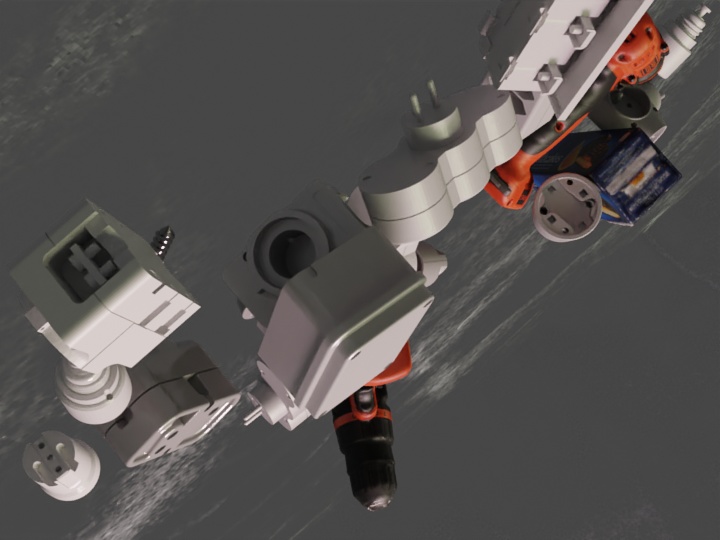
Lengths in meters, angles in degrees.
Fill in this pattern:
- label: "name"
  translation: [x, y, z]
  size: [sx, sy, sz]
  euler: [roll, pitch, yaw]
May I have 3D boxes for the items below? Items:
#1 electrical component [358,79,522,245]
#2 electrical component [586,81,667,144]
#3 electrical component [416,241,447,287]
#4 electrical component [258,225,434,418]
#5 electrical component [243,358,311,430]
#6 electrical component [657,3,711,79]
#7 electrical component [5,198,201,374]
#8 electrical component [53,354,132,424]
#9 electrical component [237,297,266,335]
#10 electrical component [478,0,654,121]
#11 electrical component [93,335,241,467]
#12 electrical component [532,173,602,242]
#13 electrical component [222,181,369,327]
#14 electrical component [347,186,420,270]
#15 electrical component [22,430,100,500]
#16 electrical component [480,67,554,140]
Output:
- label: "electrical component"
  translation: [0.049, -0.084, 0.686]
  size: [0.138, 0.052, 0.073]
  euler: [-45, 127, -35]
- label: "electrical component"
  translation: [0.253, -0.153, 1.001]
  size: [0.079, 0.077, 0.044]
  euler: [-35, 165, -27]
- label: "electrical component"
  translation: [0.049, -0.004, 0.969]
  size: [0.043, 0.043, 0.081]
  euler: [-46, 166, 17]
- label: "electrical component"
  translation: [-0.010, 0.035, 0.665]
  size: [0.078, 0.057, 0.113]
  euler: [-34, 165, -28]
- label: "electrical component"
  translation: [-0.076, 0.114, 0.972]
  size: [0.074, 0.052, 0.138]
  euler: [-38, 166, -17]
- label: "electrical component"
  translation: [0.292, -0.214, 0.998]
  size: [0.078, 0.040, 0.040]
  euler: [-47, 166, 22]
- label: "electrical component"
  translation: [-0.123, 0.012, 0.513]
  size: [0.056, 0.050, 0.089]
  euler: [-41, 167, -2]
- label: "electrical component"
  translation: [-0.152, 0.060, 0.606]
  size: [0.040, 0.040, 0.078]
  euler: [-38, 166, -17]
- label: "electrical component"
  translation: [-0.054, 0.030, 0.757]
  size: [0.048, 0.055, 0.066]
  euler: [-36, 166, -23]
- label: "electrical component"
  translation: [0.122, -0.157, 0.627]
  size: [0.063, 0.078, 0.121]
  euler: [-2, 149, -23]
- label: "electrical component"
  translation: [-0.130, 0.081, 0.695]
  size: [0.053, 0.059, 0.095]
  euler: [-46, 166, 18]
- label: "electrical component"
  translation: [0.170, -0.050, 0.895]
  size: [0.055, 0.055, 0.047]
  euler: [-42, 175, 0]
- label: "electrical component"
  translation: [-0.038, -0.009, 0.691]
  size: [0.089, 0.050, 0.056]
  euler: [-44, 167, 9]
- label: "electrical component"
  translation: [0.000, 0.000, 0.764]
  size: [0.074, 0.052, 0.138]
  euler: [-22, 138, -52]
- label: "electrical component"
  translation: [-0.196, 0.126, 0.701]
  size: [0.040, 0.040, 0.046]
  euler: [-39, 161, -11]
- label: "electrical component"
  translation: [0.131, -0.143, 0.747]
  size: [0.076, 0.047, 0.083]
  euler: [-35, 165, -25]
